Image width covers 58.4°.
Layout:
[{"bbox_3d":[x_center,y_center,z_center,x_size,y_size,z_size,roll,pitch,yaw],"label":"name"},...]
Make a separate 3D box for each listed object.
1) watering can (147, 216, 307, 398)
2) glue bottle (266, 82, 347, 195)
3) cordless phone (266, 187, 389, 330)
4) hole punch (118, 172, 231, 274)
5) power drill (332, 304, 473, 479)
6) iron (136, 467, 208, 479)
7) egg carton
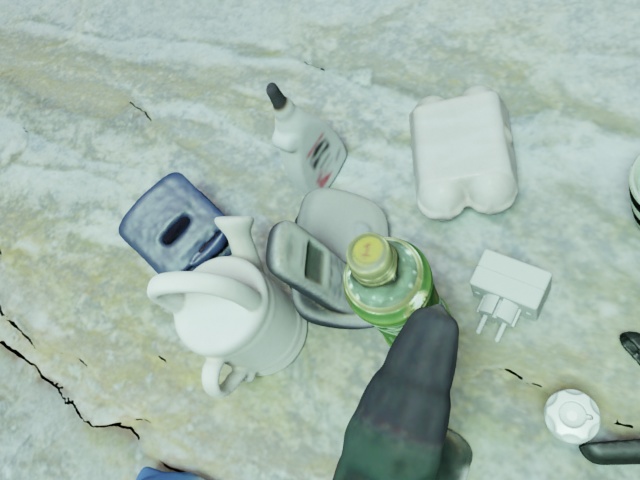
[{"bbox_3d":[-0.093,0.060,0.563,0.101,0.194,0.172,-21,62,11],"label":"watering can"},{"bbox_3d":[-0.022,-0.114,0.624,0.037,0.173,0.078,22,77,27],"label":"glue bottle"},{"bbox_3d":[0.005,0.002,0.558,0.094,0.185,0.147,-7,66,18],"label":"cordless phone"},{"bbox_3d":[-0.163,-0.011,0.679,0.109,0.091,0.100,-47,61,-4],"label":"hole punch"},{"bbox_3d":[0.064,0.179,0.447,0.075,0.209,0.230,17,75,26],"label":"power drill"},{"bbox_3d":[-0.099,0.291,0.496,0.257,0.142,0.119,14,73,25],"label":"iron"},{"bbox_3d":[0.152,-0.093,0.612,0.107,0.070,0.150,-10,65,16],"label":"egg carton"}]
